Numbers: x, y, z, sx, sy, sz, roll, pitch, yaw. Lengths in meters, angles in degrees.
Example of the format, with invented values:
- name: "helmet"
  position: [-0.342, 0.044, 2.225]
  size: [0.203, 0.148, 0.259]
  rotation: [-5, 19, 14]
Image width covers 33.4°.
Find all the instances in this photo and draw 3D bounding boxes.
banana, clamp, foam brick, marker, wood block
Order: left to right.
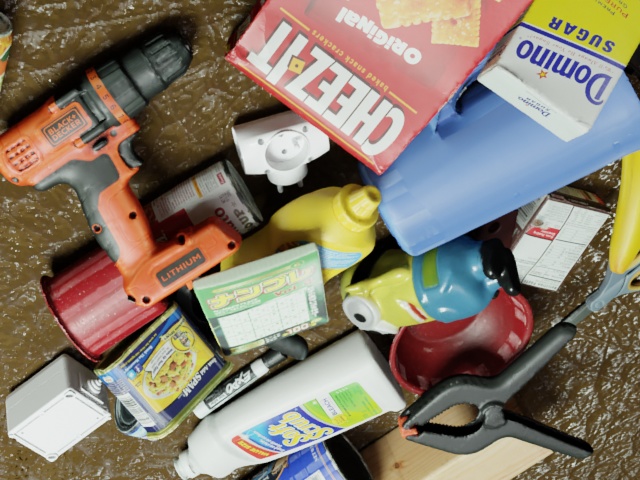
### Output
- name: "clamp"
  position: [-0.102, 0.087, 1.057]
  size: [0.120, 0.039, 0.171]
  rotation: [-31, 125, 12]
- name: "marker"
  position: [-0.083, 0.148, 1.125]
  size: [0.121, 0.020, 0.020]
  rotation: [-36, 130, 10]
- name: "wood block"
  position: [0.151, 0.251, 1.244]
  size: [0.206, 0.091, 0.090]
  rotation: [-34, 130, 9]
- name: "foam brick"
  position: [0.156, -0.008, 1.059]
  size: [0.052, 0.051, 0.078]
  rotation: [-14, 131, -22]
- name: "clamp"
  position: [0.187, 0.170, 1.138]
  size: [0.210, 0.036, 0.164]
  rotation: [-6, 110, 0]
- name: "banana"
  position: [0.317, -0.055, 1.084]
  size: [0.069, 0.037, 0.198]
  rotation: [-37, 137, -26]

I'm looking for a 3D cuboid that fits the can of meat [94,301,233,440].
- name: "can of meat"
  position: [-0.145, 0.119, 0.989]
  size: [0.102, 0.058, 0.084]
  rotation: [-46, 104, -29]

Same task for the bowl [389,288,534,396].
- name: "bowl"
  position: [0.142, 0.093, 1.137]
  size: [0.162, 0.055, 0.162]
  rotation: [-10, 130, -12]

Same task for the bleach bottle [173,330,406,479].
- name: "bleach bottle"
  position: [-0.040, 0.194, 1.150]
  size: [0.251, 0.068, 0.102]
  rotation: [-29, 131, 8]

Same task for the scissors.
- name: "scissors"
  position: [0.309, 0.054, 1.193]
  size: [0.202, 0.016, 0.096]
  rotation: [-30, 129, 5]

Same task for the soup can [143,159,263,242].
- name: "soup can"
  position: [-0.110, -0.019, 0.950]
  size: [0.102, 0.068, 0.068]
  rotation: [-30, 131, 4]

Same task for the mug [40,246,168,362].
- name: "mug"
  position: [-0.189, 0.052, 0.973]
  size: [0.081, 0.093, 0.117]
  rotation: [-33, 162, 1]

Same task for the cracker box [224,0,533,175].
- name: "cracker box"
  position: [0.052, -0.183, 0.840]
  size: [0.164, 0.072, 0.214]
  rotation: [36, 110, -14]

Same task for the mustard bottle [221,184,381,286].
- name: "mustard bottle"
  position: [-0.006, 0.001, 0.957]
  size: [0.096, 0.058, 0.192]
  rotation: [14, 149, -29]

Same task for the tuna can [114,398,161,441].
- name: "tuna can"
  position: [-0.170, 0.153, 1.054]
  size: [0.033, 0.086, 0.086]
  rotation: [19, 119, -30]

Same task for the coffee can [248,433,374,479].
- name: "coffee can"
  position: [-0.021, 0.288, 1.204]
  size: [0.140, 0.103, 0.102]
  rotation: [-37, 130, 11]

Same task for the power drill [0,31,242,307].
- name: "power drill"
  position: [-0.145, -0.054, 0.875]
  size: [0.184, 0.057, 0.187]
  rotation: [-33, 102, 3]

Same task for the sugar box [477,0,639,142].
- name: "sugar box"
  position: [0.208, -0.176, 0.844]
  size: [0.093, 0.048, 0.176]
  rotation: [33, 75, -8]

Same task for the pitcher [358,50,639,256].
- name: "pitcher"
  position: [0.156, -0.093, 0.950]
  size: [0.243, 0.145, 0.149]
  rotation: [-29, 91, 8]

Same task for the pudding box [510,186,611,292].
- name: "pudding box"
  position: [0.233, -0.004, 1.105]
  size: [0.089, 0.039, 0.114]
  rotation: [11, 125, -29]
